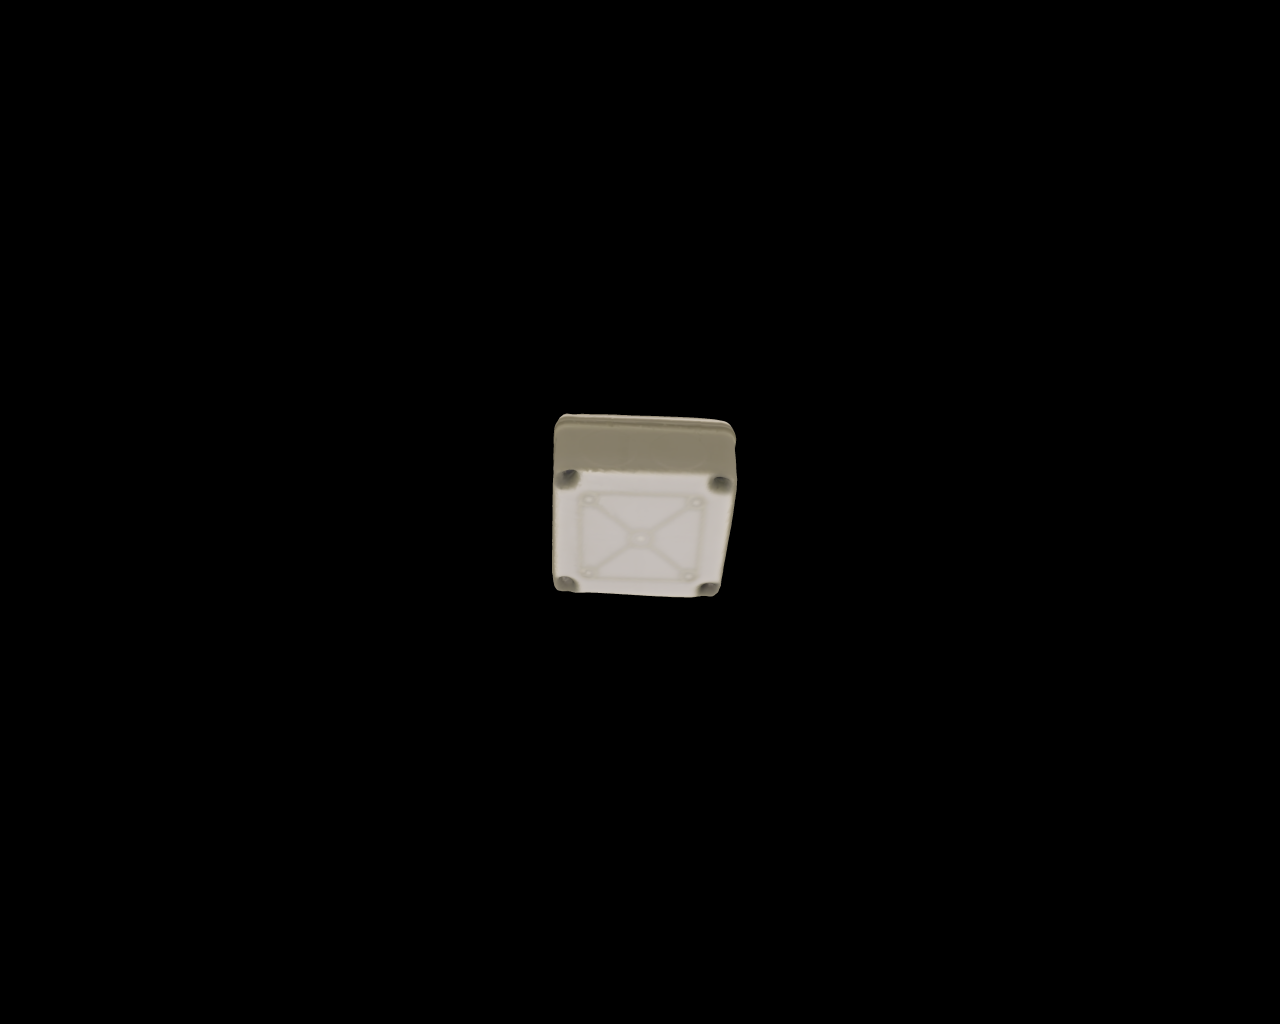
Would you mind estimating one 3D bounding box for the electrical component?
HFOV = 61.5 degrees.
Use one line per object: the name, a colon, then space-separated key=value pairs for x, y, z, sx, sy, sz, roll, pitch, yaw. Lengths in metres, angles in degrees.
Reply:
electrical component: x=0.001 y=-0.003 z=0.650 sx=0.109 sy=0.108 sz=0.056 roll=2 pitch=43 yaw=-2
